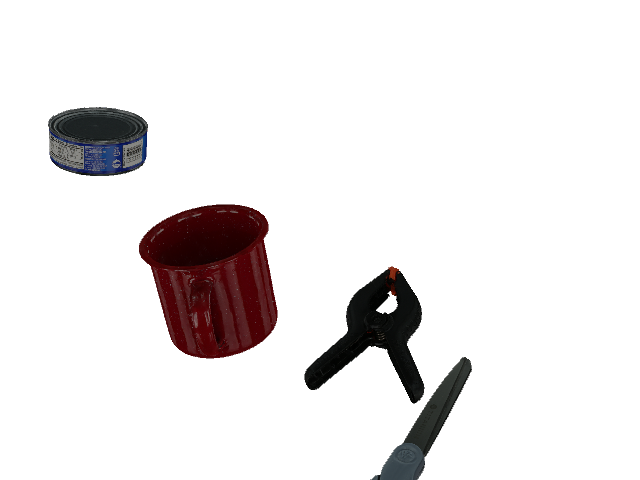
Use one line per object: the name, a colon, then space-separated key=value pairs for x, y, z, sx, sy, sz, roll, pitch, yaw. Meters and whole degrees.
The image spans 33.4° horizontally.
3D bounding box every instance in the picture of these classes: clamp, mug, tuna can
clamp: x=0.068 y=0.099 z=1.098 sx=0.120 sy=0.171 sz=0.039 roll=16 pitch=-39 yaw=18
mug: x=-0.076 y=0.037 z=0.761 sx=0.093 sy=0.081 sz=0.117 roll=-9 pitch=29 yaw=2
tuna can: x=-0.195 y=-0.087 z=0.940 sx=0.086 sy=0.034 sz=0.086 roll=5 pitch=26 yaw=-2

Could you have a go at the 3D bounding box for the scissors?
scissors: x=0.059 y=0.137 z=0.595 sx=0.096 sy=0.016 sz=0.201 roll=25 pitch=45 yaw=37
